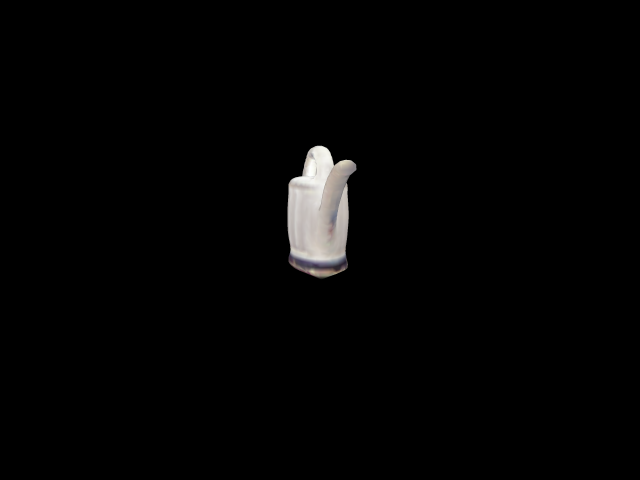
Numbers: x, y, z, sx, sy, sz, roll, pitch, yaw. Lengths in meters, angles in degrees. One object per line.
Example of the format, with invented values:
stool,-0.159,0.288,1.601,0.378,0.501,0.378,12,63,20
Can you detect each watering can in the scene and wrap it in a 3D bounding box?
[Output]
watering can,0.003,-0.043,0.850,0.104,0.223,0.350,-1,9,-9
